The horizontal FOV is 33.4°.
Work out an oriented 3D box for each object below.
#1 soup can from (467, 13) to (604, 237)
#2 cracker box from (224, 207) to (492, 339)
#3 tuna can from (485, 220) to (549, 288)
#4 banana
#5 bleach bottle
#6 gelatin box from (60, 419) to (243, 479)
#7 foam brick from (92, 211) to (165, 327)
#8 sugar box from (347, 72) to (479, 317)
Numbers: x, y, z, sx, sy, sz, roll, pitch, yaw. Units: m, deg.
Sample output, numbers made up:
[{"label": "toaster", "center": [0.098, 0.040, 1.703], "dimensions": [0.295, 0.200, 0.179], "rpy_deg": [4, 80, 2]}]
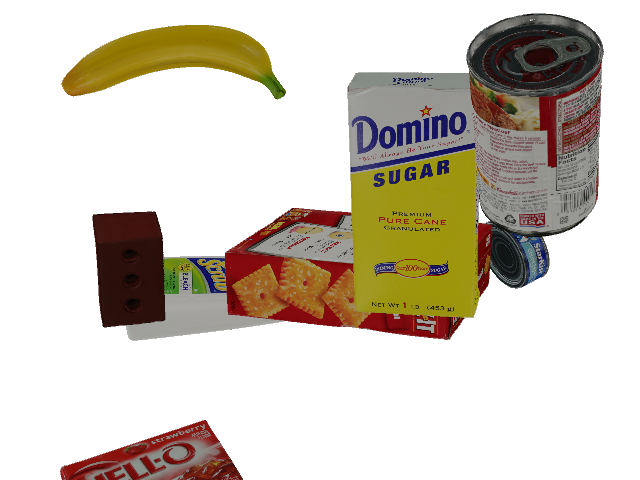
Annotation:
[{"label": "soup can", "center": [0.116, -0.060, 0.573], "dimensions": [0.068, 0.102, 0.068], "rpy_deg": [-7, 44, 6]}, {"label": "cracker box", "center": [0.040, 0.028, 1.009], "dimensions": [0.214, 0.072, 0.164], "rpy_deg": [6, 18, 21]}, {"label": "tuna can", "center": [0.221, 0.011, 1.223], "dimensions": [0.033, 0.086, 0.086], "rpy_deg": [-26, 10, -21]}, {"label": "banana", "center": [-0.130, -0.162, 0.956], "dimensions": [0.197, 0.069, 0.037], "rpy_deg": [-1, -33, -4]}, {"label": "bleach bottle", "center": [-0.089, 0.053, 1.183], "dimensions": [0.250, 0.068, 0.102], "rpy_deg": [-5, 36, -5]}, {"label": "gelatin box", "center": [-0.090, 0.140, 0.584], "dimensions": [0.089, 0.030, 0.073], "rpy_deg": [-15, 28, -20]}, {"label": "foam brick", "center": [-0.155, 0.022, 0.863], "dimensions": [0.053, 0.078, 0.051], "rpy_deg": [-5, 27, -12]}, {"label": "sugar box", "center": [0.069, -0.032, 0.777], "dimensions": [0.093, 0.176, 0.048], "rpy_deg": [1, 25, 12]}]
